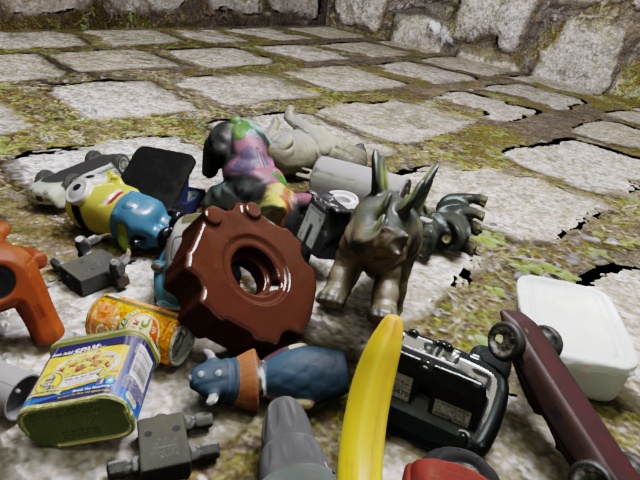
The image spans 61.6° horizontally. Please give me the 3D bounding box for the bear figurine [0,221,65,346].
[{"bbox_3d":[-0.380,0.047,0.598,0.120,0.131,0.196,-18,19,-39],"label":"bear figurine"}]

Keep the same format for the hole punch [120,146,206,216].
[{"bbox_3d":[-0.257,-0.075,0.866,0.142,0.092,0.116,15,60,10],"label":"hole punch"}]

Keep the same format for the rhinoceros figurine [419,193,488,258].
[{"bbox_3d":[0.206,-0.029,0.868,0.112,0.073,0.190,20,31,20],"label":"rhinoceros figurine"}]

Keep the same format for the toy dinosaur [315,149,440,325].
[{"bbox_3d":[0.079,0.001,0.661,0.105,0.198,0.471,21,-3,4],"label":"toy dinosaur"}]

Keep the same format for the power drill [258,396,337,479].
[{"bbox_3d":[-0.077,0.213,0.374,0.207,0.085,0.232,2,30,-25],"label":"power drill"}]

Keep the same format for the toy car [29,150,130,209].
[{"bbox_3d":[-0.396,-0.106,0.907,0.074,0.056,0.202,8,27,17],"label":"toy car"}]

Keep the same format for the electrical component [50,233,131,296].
[{"bbox_3d":[-0.289,0.030,0.689,0.102,0.045,0.078,29,34,36],"label":"electrical component"}]

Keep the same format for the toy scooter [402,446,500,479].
[{"bbox_3d":[0.125,0.234,0.372,0.184,0.075,0.135,26,35,24],"label":"toy scooter"}]

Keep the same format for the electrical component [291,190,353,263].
[{"bbox_3d":[-0.002,-0.002,0.742,0.047,0.119,0.075,4,22,-41],"label":"electrical component"}]

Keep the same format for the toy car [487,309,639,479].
[{"bbox_3d":[0.224,0.155,0.500,0.089,0.053,0.202,7,44,-38],"label":"toy car"}]

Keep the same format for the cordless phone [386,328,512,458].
[{"bbox_3d":[0.130,0.135,0.570,0.147,0.088,0.184,18,19,24],"label":"cordless phone"}]

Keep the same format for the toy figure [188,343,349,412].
[{"bbox_3d":[-0.049,0.138,0.529,0.154,0.057,0.064,-3,24,-7],"label":"toy figure"}]

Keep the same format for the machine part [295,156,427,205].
[{"bbox_3d":[0.071,-0.094,0.957,0.243,0.079,0.079,16,30,19],"label":"machine part"}]

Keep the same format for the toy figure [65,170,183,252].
[{"bbox_3d":[-0.285,-0.033,0.772,0.180,0.089,0.082,22,24,11],"label":"toy figure"}]

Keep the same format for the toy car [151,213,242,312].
[{"bbox_3d":[-0.150,0.018,0.680,0.109,0.102,0.162,4,30,-7],"label":"toy car"}]

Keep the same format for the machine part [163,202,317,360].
[{"bbox_3d":[-0.082,0.043,0.599,0.179,0.056,0.179,25,47,-30],"label":"machine part"}]

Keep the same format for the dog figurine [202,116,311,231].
[{"bbox_3d":[-0.088,-0.092,0.828,0.108,0.191,0.219,-8,16,-37],"label":"dog figurine"}]

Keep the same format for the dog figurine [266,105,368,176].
[{"bbox_3d":[-0.013,-0.155,1.038,0.191,0.121,0.172,28,57,8],"label":"dog figurine"}]

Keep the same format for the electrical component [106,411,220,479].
[{"bbox_3d":[-0.137,0.179,0.470,0.094,0.021,0.063,-6,31,-20],"label":"electrical component"}]
